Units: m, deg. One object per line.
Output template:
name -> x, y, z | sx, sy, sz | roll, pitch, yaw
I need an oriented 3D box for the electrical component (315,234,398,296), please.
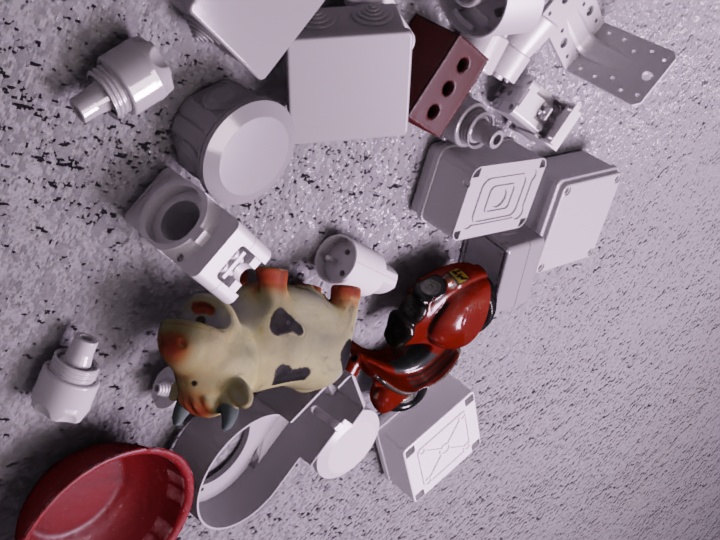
electrical component -> 0.000, 0.000, 0.952 | 0.043, 0.043, 0.081 | -57, 145, 5

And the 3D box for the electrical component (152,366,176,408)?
electrical component -> -0.134, 0.093, 0.877 | 0.081, 0.043, 0.043 | 0, 119, -49

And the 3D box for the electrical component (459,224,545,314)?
electrical component -> 0.142, -0.003, 1.094 | 0.061, 0.062, 0.096 | -16, 131, -34

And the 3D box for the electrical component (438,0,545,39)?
electrical component -> 0.104, -0.229, 0.833 | 0.064, 0.099, 0.099 | -21, 134, -29

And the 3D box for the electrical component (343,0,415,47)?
electrical component -> 0.011, -0.190, 0.805 | 0.044, 0.044, 0.065 | -44, 140, -14

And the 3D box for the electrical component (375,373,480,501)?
electrical component -> 0.075, 0.181, 1.184 | 0.109, 0.056, 0.108 | -38, 142, -21

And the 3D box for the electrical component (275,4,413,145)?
electrical component -> -0.011, -0.143, 0.781 | 0.100, 0.048, 0.099 | -6, 133, -8

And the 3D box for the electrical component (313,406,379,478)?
electrical component -> -0.024, 0.159, 1.054 | 0.080, 0.051, 0.080 | -30, 139, -30

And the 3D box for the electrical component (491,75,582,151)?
electrical component -> 0.159, -0.146, 0.987 | 0.064, 0.081, 0.042 | 31, 93, -27

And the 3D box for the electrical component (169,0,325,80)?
electrical component -> -0.074, -0.188, 0.700 | 0.099, 0.048, 0.100 | -53, 145, -1

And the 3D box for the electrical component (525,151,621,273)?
electrical component -> 0.209, -0.062, 1.131 | 0.109, 0.056, 0.108 | -15, 130, -42

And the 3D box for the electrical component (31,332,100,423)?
electrical component -> -0.208, 0.076, 0.776 | 0.043, 0.043, 0.062 | 8, 111, -52

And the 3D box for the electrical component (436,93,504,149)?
electrical component -> 0.097, -0.127, 0.940 | 0.048, 0.062, 0.048 | -30, 139, -30

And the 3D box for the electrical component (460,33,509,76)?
electrical component -> 0.108, -0.201, 0.908 | 0.040, 0.040, 0.078 | 12, 110, -53

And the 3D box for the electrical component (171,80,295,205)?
electrical component -> -0.090, -0.091, 0.763 | 0.080, 0.051, 0.080 | -30, 139, -30

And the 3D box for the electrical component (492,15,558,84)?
electrical component -> 0.138, -0.197, 0.946 | 0.044, 0.044, 0.065 | 17, 111, -54

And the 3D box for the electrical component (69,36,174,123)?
electrical component -> -0.152, -0.116, 0.677 | 0.062, 0.043, 0.043 | -37, 142, -19

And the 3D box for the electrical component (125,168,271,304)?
electrical component -> -0.116, -0.026, 0.754 | 0.050, 0.089, 0.055 | -50, 145, -5

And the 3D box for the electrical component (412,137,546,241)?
electrical component -> 0.110, -0.079, 1.000 | 0.113, 0.057, 0.078 | -12, 128, -44
